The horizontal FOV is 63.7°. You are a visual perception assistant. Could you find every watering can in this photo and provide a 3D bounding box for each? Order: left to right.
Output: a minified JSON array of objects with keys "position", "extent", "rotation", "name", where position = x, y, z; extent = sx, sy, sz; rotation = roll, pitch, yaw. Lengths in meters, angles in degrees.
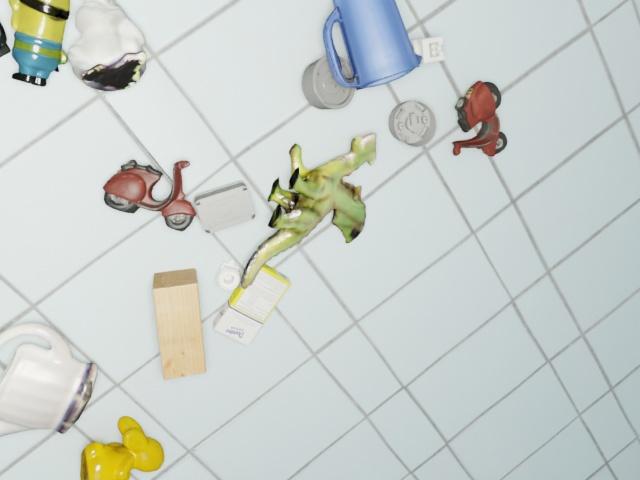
[{"position":[-0.596,0.330,1.035],"extent":[0.223,0.105,0.346],"rotation":[27,95,-22],"name":"watering can"}]

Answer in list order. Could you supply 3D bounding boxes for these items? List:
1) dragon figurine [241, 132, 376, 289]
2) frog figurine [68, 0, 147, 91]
[{"position":[0.003,-0.056,1.116],"extent":[0.241,0.124,0.407],"rotation":[20,100,-29],"name":"dragon figurine"},{"position":[-0.389,-0.354,0.927],"extent":[0.137,0.121,0.161],"rotation":[-29,76,2],"name":"frog figurine"}]
